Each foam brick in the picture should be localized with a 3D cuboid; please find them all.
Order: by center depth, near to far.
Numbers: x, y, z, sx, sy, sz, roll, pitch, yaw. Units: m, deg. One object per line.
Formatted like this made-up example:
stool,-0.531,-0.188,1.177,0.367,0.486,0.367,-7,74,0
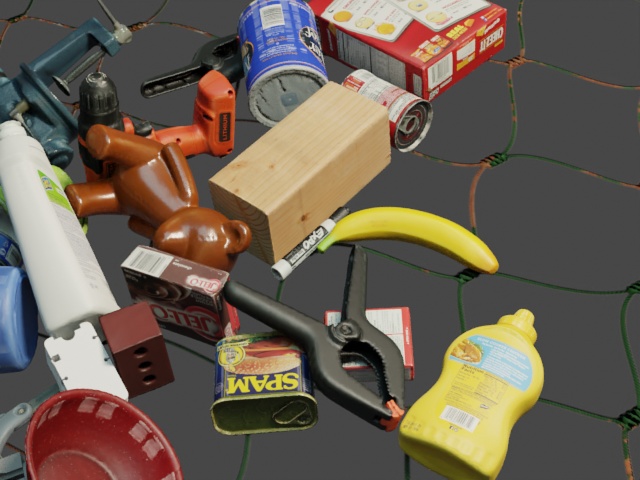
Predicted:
foam brick,-0.182,0.109,1.067,0.053,0.078,0.051,-21,47,-12

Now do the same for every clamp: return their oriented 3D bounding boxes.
clamp,0.026,0.091,1.037,0.164,0.036,0.210,-23,58,-32
clamp,-0.151,-0.220,1.389,0.120,0.039,0.171,19,46,12

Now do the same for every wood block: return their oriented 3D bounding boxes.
wood block,-0.018,-0.078,1.211,0.090,0.091,0.205,30,57,29

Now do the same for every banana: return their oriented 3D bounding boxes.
banana,0.099,-0.002,1.168,0.198,0.037,0.069,6,67,13

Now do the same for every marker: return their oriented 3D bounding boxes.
marker,-0.008,0.001,1.185,0.020,0.020,0.121,31,58,29

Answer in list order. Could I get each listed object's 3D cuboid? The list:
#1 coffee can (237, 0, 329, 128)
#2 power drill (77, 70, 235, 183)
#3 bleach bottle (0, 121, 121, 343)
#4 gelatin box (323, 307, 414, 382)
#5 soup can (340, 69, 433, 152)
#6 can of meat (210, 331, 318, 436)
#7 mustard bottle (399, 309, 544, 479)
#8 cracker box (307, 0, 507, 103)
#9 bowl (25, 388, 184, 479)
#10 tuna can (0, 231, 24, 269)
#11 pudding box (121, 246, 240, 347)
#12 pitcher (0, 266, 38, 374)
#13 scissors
coffee can,-0.046,-0.222,1.330,0.103,0.103,0.140,-9,52,-2
power drill,-0.190,-0.134,1.232,0.187,0.184,0.057,-22,52,-26
bleach bottle,-0.285,-0.014,1.122,0.068,0.102,0.251,-27,69,3
gelatin box,0.048,0.107,1.076,0.089,0.030,0.073,-3,49,3
soup can,0.076,-0.158,1.288,0.102,0.068,0.068,33,59,31
can of meat,-0.054,0.138,1.041,0.102,0.057,0.084,-5,45,1
mustard bottle,0.158,0.138,1.015,0.096,0.058,0.191,22,54,22
cracker box,0.109,-0.276,1.391,0.214,0.072,0.164,33,58,32
bowl,-0.202,0.215,0.957,0.162,0.055,0.162,31,33,-23
tuna can,-0.369,0.022,1.163,0.086,0.086,0.033,4,50,10
pudding box,-0.142,0.059,1.100,0.114,0.090,0.039,18,51,22
pitcher,-0.419,0.075,1.087,0.243,0.149,0.145,-3,39,0
scissors,-0.317,0.171,1.068,0.096,0.016,0.201,24,54,25
